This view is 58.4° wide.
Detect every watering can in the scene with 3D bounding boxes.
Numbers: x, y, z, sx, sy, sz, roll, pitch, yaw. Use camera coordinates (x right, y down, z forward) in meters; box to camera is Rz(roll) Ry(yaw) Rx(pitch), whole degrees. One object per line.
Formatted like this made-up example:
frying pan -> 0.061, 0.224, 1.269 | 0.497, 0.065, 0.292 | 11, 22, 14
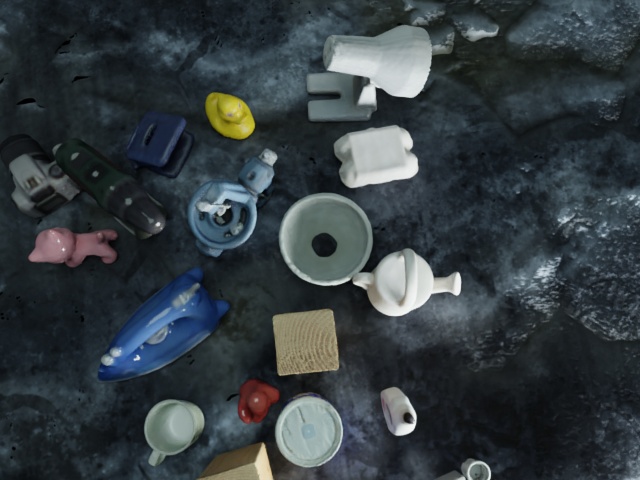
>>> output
watering can -> 0.147, 0.068, 0.966 | 0.173, 0.194, 0.101 | -18, 79, -6

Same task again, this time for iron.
iron -> -0.282, 0.154, 0.954 | 0.258, 0.141, 0.118 | -39, 82, -10

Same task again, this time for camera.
camera -> -0.501, -0.134, 1.025 | 0.143, 0.101, 0.137 | -36, 82, -9

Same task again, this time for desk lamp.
desk lamp -> 0.080, -0.297, 1.029 | 0.203, 0.213, 0.118 | -3, 78, -3

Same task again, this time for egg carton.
egg carton -> 0.104, -0.156, 1.074 | 0.150, 0.069, 0.107 | -11, 79, -5

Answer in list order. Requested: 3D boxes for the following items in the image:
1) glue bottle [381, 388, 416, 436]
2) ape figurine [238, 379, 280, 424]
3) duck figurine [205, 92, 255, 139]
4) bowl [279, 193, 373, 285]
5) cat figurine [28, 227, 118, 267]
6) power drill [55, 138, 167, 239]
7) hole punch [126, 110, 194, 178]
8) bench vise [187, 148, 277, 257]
glue bottle -> 0.132, 0.283, 0.931 | 0.037, 0.173, 0.078 | -16, 79, -5
ape figurine -> -0.106, 0.271, 0.963 | 0.078, 0.092, 0.076 | -18, 79, -6
duck figurine -> -0.172, -0.244, 1.071 | 0.104, 0.086, 0.077 | 41, 79, 6
bowl -> 0.009, 0.004, 1.034 | 0.167, 0.074, 0.167 | 1, 78, -3
cat figurine -> -0.428, 0.007, 0.990 | 0.128, 0.118, 0.067 | -10, 79, -5
power drill -> -0.329, -0.070, 0.965 | 0.229, 0.208, 0.076 | 38, 79, 5
hole punch -> -0.298, -0.179, 1.049 | 0.101, 0.091, 0.109 | 21, 78, 2
bench vise -> -0.156, -0.082, 0.969 | 0.121, 0.219, 0.207 | 18, 78, 2
